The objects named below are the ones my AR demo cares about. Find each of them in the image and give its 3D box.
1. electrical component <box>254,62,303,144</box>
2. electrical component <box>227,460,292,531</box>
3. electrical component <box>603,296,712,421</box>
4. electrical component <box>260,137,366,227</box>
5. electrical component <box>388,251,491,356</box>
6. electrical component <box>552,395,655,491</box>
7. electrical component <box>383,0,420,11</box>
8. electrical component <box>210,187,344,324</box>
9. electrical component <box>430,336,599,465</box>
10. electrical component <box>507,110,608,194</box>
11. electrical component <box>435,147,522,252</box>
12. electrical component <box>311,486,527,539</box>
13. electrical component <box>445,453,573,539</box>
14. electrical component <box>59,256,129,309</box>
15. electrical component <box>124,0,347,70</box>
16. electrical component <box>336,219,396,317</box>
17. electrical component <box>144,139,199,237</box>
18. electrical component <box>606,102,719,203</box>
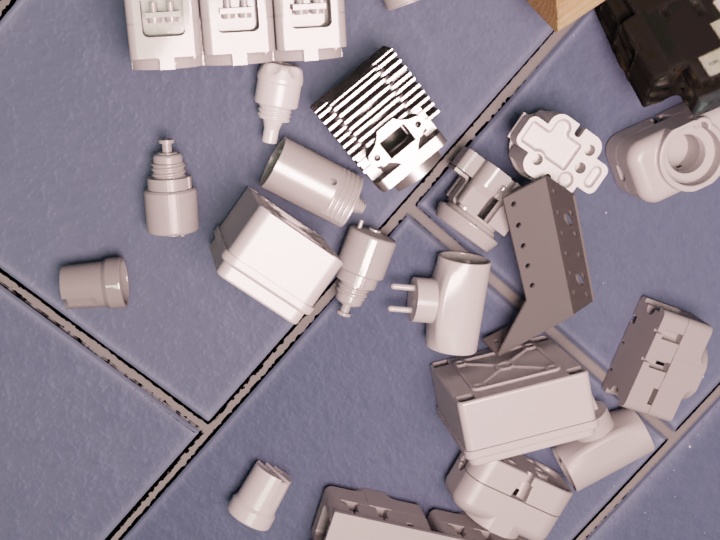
[{"bbox_3d":[-0.064,-0.127,0.820,0.035,0.035,0.061,8,106,-11],"label":"electrical component"},{"bbox_3d":[-0.083,0.188,0.900,0.040,0.040,0.046,28,93,-15],"label":"electrical component"},{"bbox_3d":[0.257,0.077,0.920,0.056,0.050,0.089,18,101,-14],"label":"electrical component"},{"bbox_3d":[-0.032,-0.066,0.837,0.081,0.043,0.043,26,99,-15],"label":"electrical component"},{"bbox_3d":[0.062,0.025,0.877,0.079,0.043,0.077,5,104,-11],"label":"electrical component"},{"bbox_3d":[0.204,0.140,0.932,0.077,0.043,0.079,-28,107,-1],"label":"electrical component"},{"bbox_3d":[0.032,-0.223,0.808,0.040,0.040,0.046,-20,101,-4],"label":"electrical component"},{"bbox_3d":[-0.066,-0.012,0.810,0.078,0.113,0.057,34,94,-16],"label":"electrical component"},{"bbox_3d":[0.122,0.103,0.874,0.109,0.108,0.056,-13,104,-6],"label":"electrical component"},{"bbox_3d":[0.151,-0.095,0.852,0.078,0.057,0.058,32,98,-16],"label":"electrical component"},{"bbox_3d":[0.097,-0.052,0.855,0.078,0.058,0.057,36,94,-16],"label":"electrical component"},{"bbox_3d":[0.046,0.260,0.929,0.186,0.060,0.105,15,102,-13],"label":"electrical component"},{"bbox_3d":[0.125,0.190,0.926,0.095,0.053,0.059,27,99,-15],"label":"electrical component"},{"bbox_3d":[-0.205,0.011,0.832,0.046,0.040,0.040,-5,106,-3],"label":"electrical component"},{"bbox_3d":[-0.090,-0.180,0.772,0.150,0.089,0.061,-5,105,-8],"label":"electrical component"},{"bbox_3d":[0.000,0.000,0.862,0.040,0.040,0.078,18,101,-14],"label":"electrical component"},{"bbox_3d":[-0.145,-0.061,0.821,0.040,0.040,0.078,-4,105,-8],"label":"electrical component"},{"bbox_3d":[0.256,-0.096,0.868,0.095,0.059,0.053,-25,107,-2],"label":"electrical component"}]
